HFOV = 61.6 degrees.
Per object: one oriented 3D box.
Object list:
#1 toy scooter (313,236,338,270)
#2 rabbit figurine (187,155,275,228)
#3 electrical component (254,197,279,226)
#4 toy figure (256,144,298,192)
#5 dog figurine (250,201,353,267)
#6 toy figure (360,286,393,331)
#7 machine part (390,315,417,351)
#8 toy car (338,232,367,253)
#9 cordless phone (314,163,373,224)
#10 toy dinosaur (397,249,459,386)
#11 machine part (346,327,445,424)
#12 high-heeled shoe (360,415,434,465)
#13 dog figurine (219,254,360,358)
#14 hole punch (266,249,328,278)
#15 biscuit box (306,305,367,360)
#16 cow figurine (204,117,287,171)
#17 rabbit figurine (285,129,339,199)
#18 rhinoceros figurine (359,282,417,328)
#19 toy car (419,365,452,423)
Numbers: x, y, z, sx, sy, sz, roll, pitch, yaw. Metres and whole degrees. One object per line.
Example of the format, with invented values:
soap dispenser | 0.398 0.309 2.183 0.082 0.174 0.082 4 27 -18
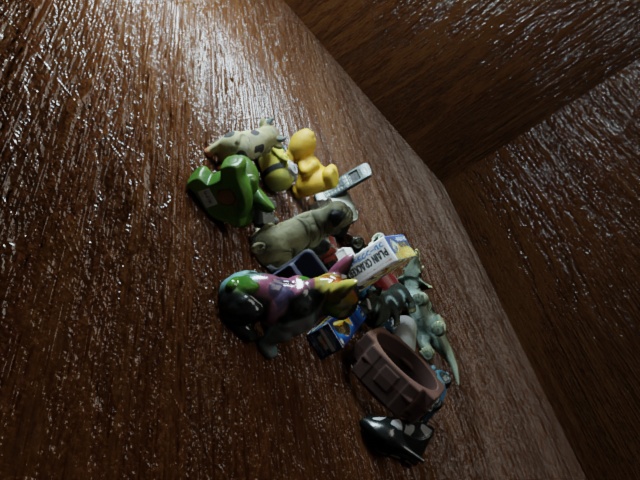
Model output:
toy scooter | -0.003 -0.004 1.303 0.183 0.075 0.135 53 19 -54
rabbit figurine | -0.157 -0.109 1.079 0.159 0.121 0.170 56 23 -20
electrical component | -0.131 -0.069 1.190 0.102 0.045 0.078 -17 103 -65
toy figure | -0.120 -0.199 1.348 0.180 0.089 0.082 57 16 25
dog figurine | -0.035 -0.020 1.120 0.121 0.190 0.172 57 23 2
toy figure | 0.136 0.173 1.390 0.154 0.064 0.058 57 -16 -11
machine part | 0.210 0.265 1.392 0.079 0.079 0.243 53 22 -9
toy car | 0.124 0.033 1.548 0.202 0.053 0.089 37 -2 -38
cordless phone | 0.084 -0.124 1.533 0.088 0.184 0.147 30 33 -57
toy dinosaur | 0.321 0.237 1.630 0.192 0.131 0.404 -4 69 -65
machine part | 0.165 0.291 1.173 0.201 0.087 0.201 43 14 18
high-heeled shoe | 0.159 0.404 1.135 0.145 0.086 0.248 29 -3 13
dog figurine | -0.039 0.089 0.917 0.191 0.219 0.108 46 20 -27
hole punch | -0.043 0.096 1.037 0.142 0.116 0.092 51 26 -4
biscuit box | 0.042 0.186 1.166 0.063 0.059 0.202 57 21 2
cow figurine | -0.160 -0.218 1.224 0.085 0.127 0.195 59 24 -2
rabbit figurine | -0.038 -0.205 1.426 0.122 0.162 0.173 -56 132 -66
rhinoceros figurine | 0.157 0.160 1.326 0.190 0.073 0.112 -18 92 -40
toy car | 0.246 0.368 1.310 0.103 0.109 0.161 36 31 11
